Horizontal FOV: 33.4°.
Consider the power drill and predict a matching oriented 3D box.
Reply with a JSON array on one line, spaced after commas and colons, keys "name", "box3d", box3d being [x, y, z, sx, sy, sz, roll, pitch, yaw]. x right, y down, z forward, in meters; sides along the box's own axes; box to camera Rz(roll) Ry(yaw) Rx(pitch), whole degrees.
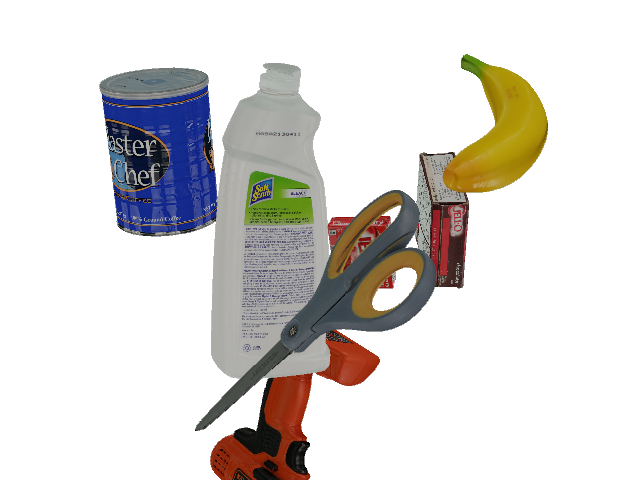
[{"name": "power drill", "box3d": [-0.015, 0.176, 0.969, 0.057, 0.188, 0.185, 13, 12, -46]}]

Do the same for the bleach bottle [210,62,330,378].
[{"name": "bleach bottle", "box3d": [-0.033, -0.015, 0.858, 0.102, 0.251, 0.068, -3, 21, -23]}]

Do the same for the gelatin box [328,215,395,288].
[{"name": "gelatin box", "box3d": [0.050, 0.015, 1.292, 0.073, 0.089, 0.030, 0, 29, 14]}]

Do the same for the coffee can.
[{"name": "coffee can", "box3d": [-0.154, -0.087, 1.032, 0.103, 0.140, 0.103, -2, 21, 1]}]

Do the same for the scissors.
[{"name": "scissors", "box3d": [-0.001, 0.060, 0.635, 0.016, 0.202, 0.096, 32, 8, -36]}]

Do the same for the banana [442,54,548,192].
[{"name": "banana", "box3d": [0.127, -0.078, 0.758, 0.069, 0.037, 0.197, 8, 32, 6]}]

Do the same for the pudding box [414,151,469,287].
[{"name": "pudding box", "box3d": [0.114, -0.021, 1.006, 0.039, 0.090, 0.113, -1, 29, -3]}]
